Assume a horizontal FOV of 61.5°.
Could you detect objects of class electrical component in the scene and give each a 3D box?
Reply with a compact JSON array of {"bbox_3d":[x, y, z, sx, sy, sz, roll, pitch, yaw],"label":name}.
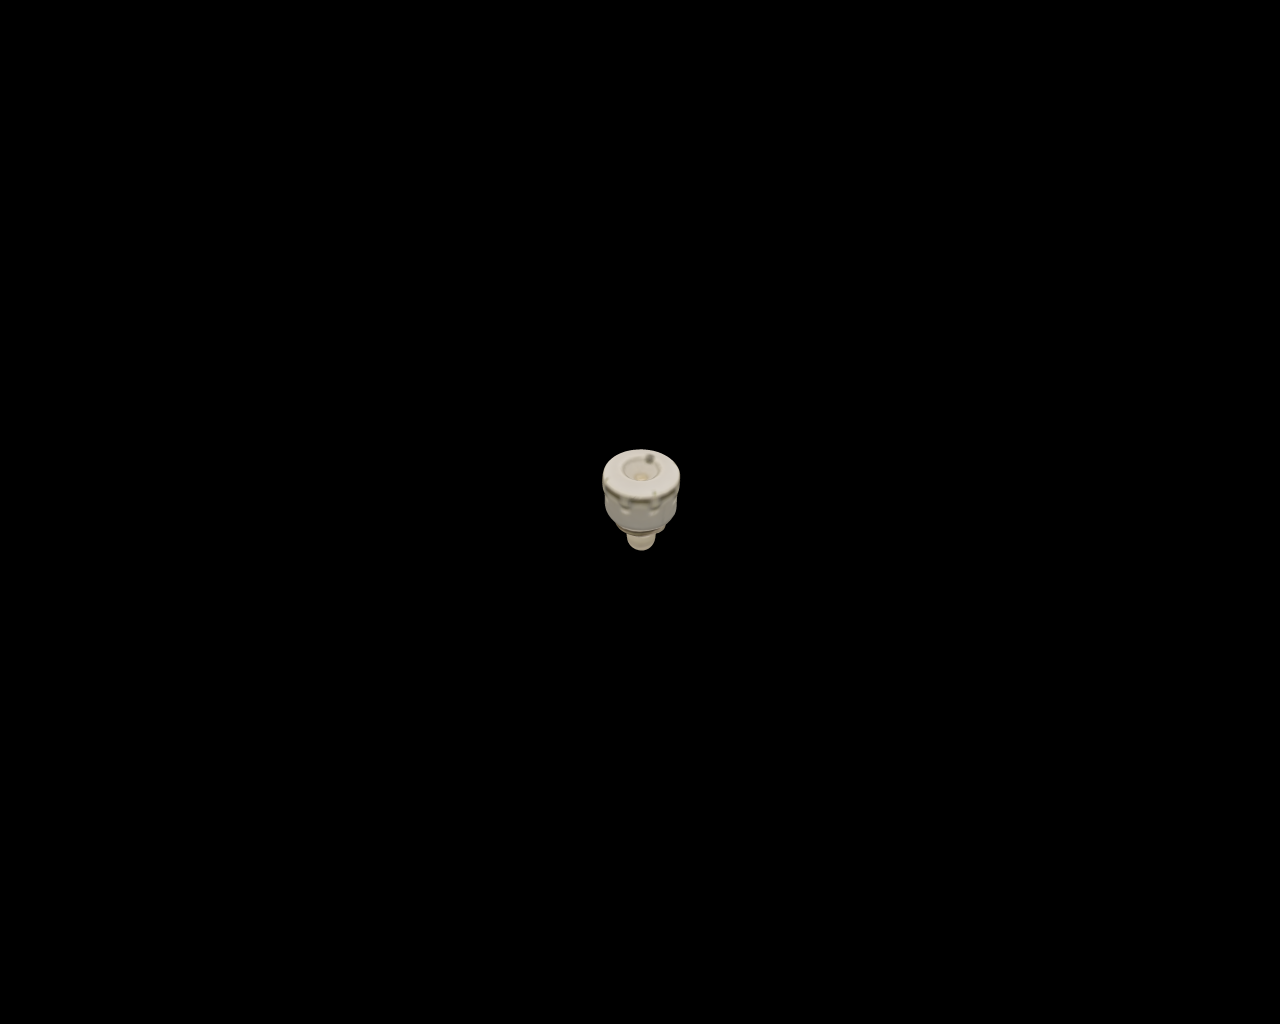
[{"bbox_3d":[0.001,-0.003,0.650,0.048,0.062,0.048,0,40,0],"label":"electrical component"}]
